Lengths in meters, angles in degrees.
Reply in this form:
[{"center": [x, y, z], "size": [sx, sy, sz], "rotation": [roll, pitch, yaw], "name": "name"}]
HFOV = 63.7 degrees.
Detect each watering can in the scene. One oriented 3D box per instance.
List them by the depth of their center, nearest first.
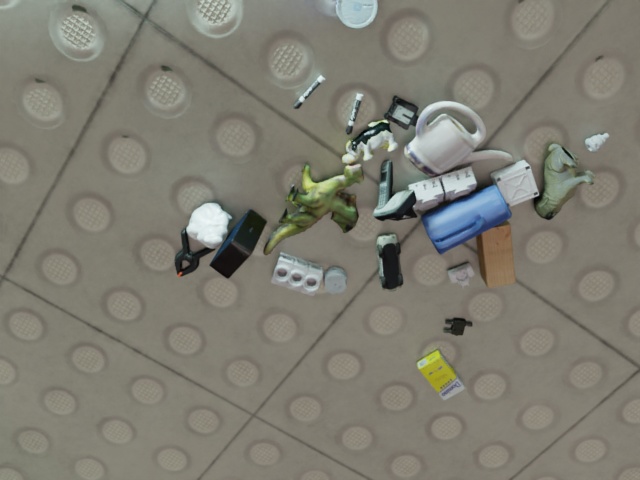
[{"center": [0.390, -0.260, 1.487], "size": [0.344, 0.106, 0.221], "rotation": [30, 124, -32], "name": "watering can"}]

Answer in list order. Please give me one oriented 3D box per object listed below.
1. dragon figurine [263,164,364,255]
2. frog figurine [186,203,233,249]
[{"center": [0.005, -0.080, 1.584], "size": [0.242, 0.125, 0.402], "rotation": [20, 121, -16], "name": "dragon figurine"}, {"center": [-0.341, -0.038, 1.565], "size": [0.137, 0.162, 0.121], "rotation": [-14, 111, 7], "name": "frog figurine"}]
